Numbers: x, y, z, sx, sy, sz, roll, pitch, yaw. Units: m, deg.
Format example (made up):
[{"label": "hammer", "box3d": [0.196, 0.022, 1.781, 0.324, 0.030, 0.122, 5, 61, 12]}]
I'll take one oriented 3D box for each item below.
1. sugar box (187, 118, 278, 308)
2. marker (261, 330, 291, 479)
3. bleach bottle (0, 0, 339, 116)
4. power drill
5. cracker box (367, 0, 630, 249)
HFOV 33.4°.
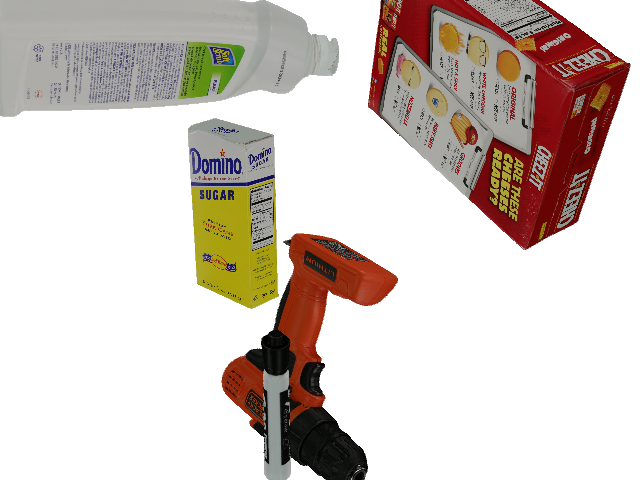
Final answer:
[{"label": "sugar box", "box3d": [-0.089, -0.028, 1.083, 0.048, 0.176, 0.093, -24, 31, -39]}, {"label": "marker", "box3d": [-0.029, 0.111, 0.711, 0.020, 0.121, 0.020, 1, 32, -1]}, {"label": "bleach bottle", "box3d": [-0.112, -0.138, 0.796, 0.250, 0.068, 0.103, 0, -34, -16]}, {"label": "power drill", "box3d": [-0.001, 0.101, 0.944, 0.057, 0.188, 0.185, 9, 17, -47]}, {"label": "cracker box", "box3d": [0.133, -0.124, 0.863, 0.072, 0.164, 0.214, -25, 53, -26]}]
